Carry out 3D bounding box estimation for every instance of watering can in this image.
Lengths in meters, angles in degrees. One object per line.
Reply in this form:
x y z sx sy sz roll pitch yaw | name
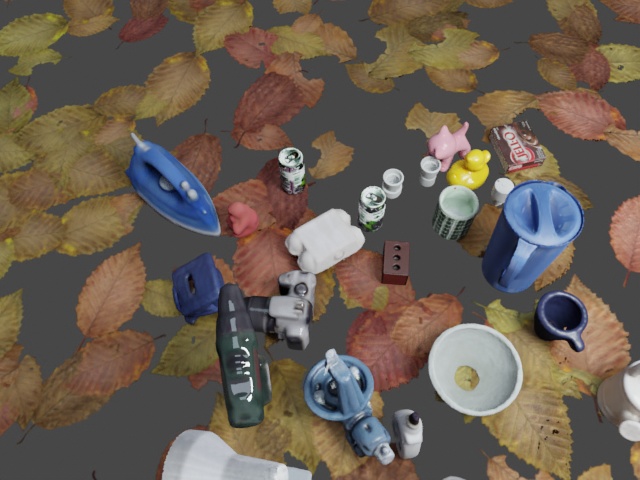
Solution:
0.552 0.259 0.959 0.100 0.194 0.173 14 63 9 | watering can

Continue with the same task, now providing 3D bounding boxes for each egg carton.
0.011 0.004 1.176 0.150 0.069 0.107 -31 65 -15 | egg carton

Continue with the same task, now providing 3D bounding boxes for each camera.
-0.080 0.126 1.094 0.136 0.101 0.143 5 62 4 | camera

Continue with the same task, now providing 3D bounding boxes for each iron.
-0.307 -0.120 1.207 0.257 0.141 0.119 39 69 20 | iron

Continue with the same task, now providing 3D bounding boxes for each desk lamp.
-0.122 0.378 0.894 0.203 0.214 0.118 7 62 5 | desk lamp

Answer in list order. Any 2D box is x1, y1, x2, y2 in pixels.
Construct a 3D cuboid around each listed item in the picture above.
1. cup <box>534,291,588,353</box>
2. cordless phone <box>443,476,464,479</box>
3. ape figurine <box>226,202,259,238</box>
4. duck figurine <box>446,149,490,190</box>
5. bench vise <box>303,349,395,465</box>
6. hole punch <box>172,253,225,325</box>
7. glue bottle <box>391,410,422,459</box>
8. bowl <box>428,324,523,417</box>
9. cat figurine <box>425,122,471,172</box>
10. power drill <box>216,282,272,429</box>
0.446 0.164 1.069 0.092 0.095 0.117 -18 63 -8 | cup
0.207 0.433 0.875 0.094 0.185 0.148 31 66 17 | cordless phone
-0.168 -0.050 1.195 0.076 0.092 0.078 5 62 4 | ape figurine
0.328 -0.160 1.251 0.105 0.086 0.077 -27 64 -13 | duck figurine
0.060 0.262 0.950 0.207 0.220 0.122 34 67 18 | bench vise
-0.239 0.094 1.119 0.101 0.091 0.108 -18 63 -8 | hole punch
0.148 0.312 0.948 0.037 0.173 0.078 -9 62 -4 | glue bottle
0.275 0.241 1.041 0.167 0.075 0.167 0 62 1 | bowl
0.282 -0.213 1.263 0.128 0.118 0.067 -37 67 -17 | cat figurine
-0.133 0.213 0.986 0.075 0.208 0.229 -10 62 -4 | power drill
